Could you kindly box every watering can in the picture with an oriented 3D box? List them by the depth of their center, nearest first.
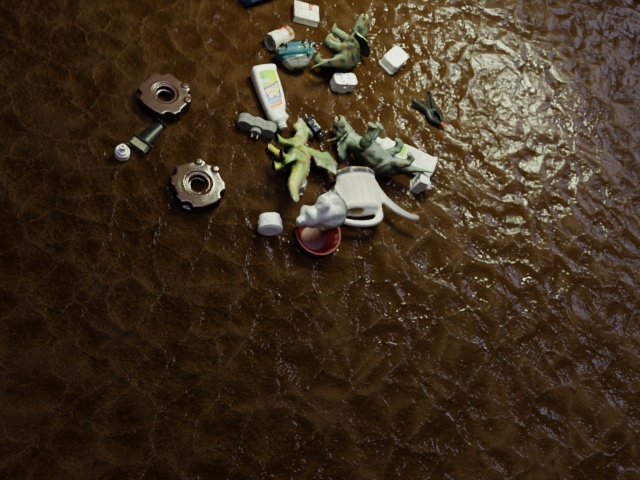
[{"bbox_3d":[0.176,-0.150,1.820,0.348,0.228,0.102,-1,-23,-20],"label":"watering can"}]

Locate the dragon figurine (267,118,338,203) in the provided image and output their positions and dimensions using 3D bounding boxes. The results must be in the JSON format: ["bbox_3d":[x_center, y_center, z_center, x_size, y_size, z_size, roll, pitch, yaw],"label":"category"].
[{"bbox_3d":[-0.043,-0.270,1.757,0.243,0.419,0.119,0,-39,-27],"label":"dragon figurine"}]

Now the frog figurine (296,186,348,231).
[{"bbox_3d":[0.005,-0.083,1.640,0.161,0.124,0.134,-29,-26,-32],"label":"frog figurine"}]
